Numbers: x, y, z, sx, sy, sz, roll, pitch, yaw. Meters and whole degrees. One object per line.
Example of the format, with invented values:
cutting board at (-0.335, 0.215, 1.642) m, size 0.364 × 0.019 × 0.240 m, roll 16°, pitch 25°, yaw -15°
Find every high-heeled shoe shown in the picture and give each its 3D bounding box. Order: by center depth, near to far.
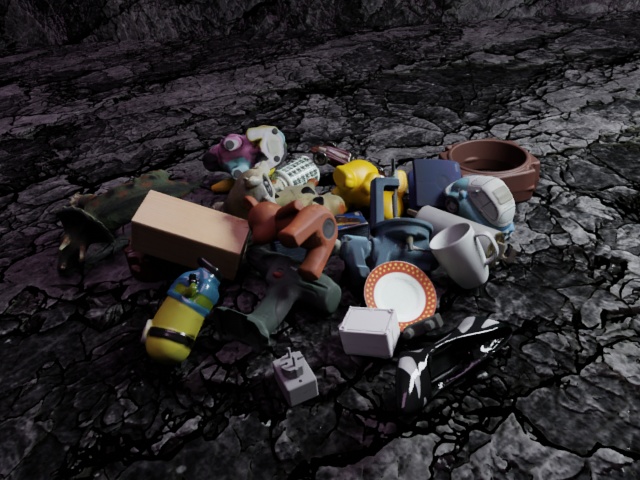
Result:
high-heeled shoe at (0.196, 0.180, 0.768) m, size 0.145 × 0.086 × 0.249 m, roll -7°, pitch 16°, yaw 23°

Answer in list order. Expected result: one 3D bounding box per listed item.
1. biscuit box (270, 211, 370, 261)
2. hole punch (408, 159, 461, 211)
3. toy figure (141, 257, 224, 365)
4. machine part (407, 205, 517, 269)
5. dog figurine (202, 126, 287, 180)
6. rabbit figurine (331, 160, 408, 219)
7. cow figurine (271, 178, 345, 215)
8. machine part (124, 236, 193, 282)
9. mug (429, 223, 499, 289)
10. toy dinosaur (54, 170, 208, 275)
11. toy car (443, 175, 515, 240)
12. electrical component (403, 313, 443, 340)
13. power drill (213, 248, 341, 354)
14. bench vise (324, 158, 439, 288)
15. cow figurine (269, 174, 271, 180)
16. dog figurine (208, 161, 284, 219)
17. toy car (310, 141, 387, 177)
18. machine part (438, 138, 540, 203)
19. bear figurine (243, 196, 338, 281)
biscuit box at (-0.002, -0.003, 1.106) m, size 0.203 × 0.062 × 0.059 m, roll -12°, pitch 33°, yaw -10°
hole punch at (0.249, -0.115, 1.159) m, size 0.116 × 0.092 × 0.142 m, roll -4°, pitch 77°, yaw 9°
toy figure at (-0.225, 0.119, 0.894) m, size 0.089 × 0.082 × 0.180 m, roll 16°, pitch 66°, yaw 45°
machine part at (0.269, -0.007, 1.060) m, size 0.244 × 0.079 × 0.079 m, roll 25°, pitch 45°, yaw 36°
dog figurine at (-0.192, -0.216, 1.332) m, size 0.191 × 0.108 × 0.219 m, roll -22°, pitch 16°, yaw -15°
rabbit figurine at (0.125, -0.094, 1.206) m, size 0.162 × 0.121 × 0.173 m, roll -18°, pitch 49°, yaw -34°
cow figurine at (-0.039, -0.074, 1.193) m, size 0.195 × 0.085 × 0.127 m, roll 2°, pitch 44°, yaw 21°
machine part at (-0.320, 0.015, 1.132) m, size 0.179 × 0.055 × 0.179 m, roll -3°, pitch 33°, yaw 2°
mug at (0.268, 0.029, 0.965) m, size 0.110 × 0.107 × 0.081 m, roll -23°, pitch 20°, yaw 29°
toy dinosaur at (-0.411, -0.079, 1.180) m, size 0.405 × 0.131 × 0.192 m, roll -31°, pitch 22°, yaw -22°
toy car at (0.335, -0.071, 1.083) m, size 0.109 × 0.103 × 0.162 m, roll -24°, pitch 73°, yaw -29°
electrical component at (0.166, 0.141, 0.873) m, size 0.063 × 0.021 × 0.094 m, roll -26°, pitch -8°, yaw 18°
power drill at (-0.095, 0.101, 0.962) m, size 0.232 × 0.085 × 0.207 m, roll 19°, pitch 33°, yaw 28°
bench vise at (0.120, -0.027, 1.032) m, size 0.224 × 0.128 × 0.240 m, roll 2°, pitch 70°, yaw -1°
cow figurine at (-0.173, -0.104, 1.274) m, size 0.098 × 0.068 × 0.167 m, roll -4°, pitch 29°, yaw 13°
dog figurine at (-0.178, -0.071, 1.112) m, size 0.191 × 0.172 × 0.121 m, roll -18°, pitch 59°, yaw 11°
toy car at (0.073, -0.187, 1.323) m, size 0.202 × 0.053 × 0.089 m, roll 30°, pitch 38°, yaw 7°
machine part at (0.393, -0.163, 1.265) m, size 0.201 × 0.087 × 0.201 m, roll -12°, pitch 35°, yaw -7°
bear figurine at (-0.071, -0.014, 0.968) m, size 0.196 × 0.120 × 0.132 m, roll 4°, pitch 45°, yaw 34°
